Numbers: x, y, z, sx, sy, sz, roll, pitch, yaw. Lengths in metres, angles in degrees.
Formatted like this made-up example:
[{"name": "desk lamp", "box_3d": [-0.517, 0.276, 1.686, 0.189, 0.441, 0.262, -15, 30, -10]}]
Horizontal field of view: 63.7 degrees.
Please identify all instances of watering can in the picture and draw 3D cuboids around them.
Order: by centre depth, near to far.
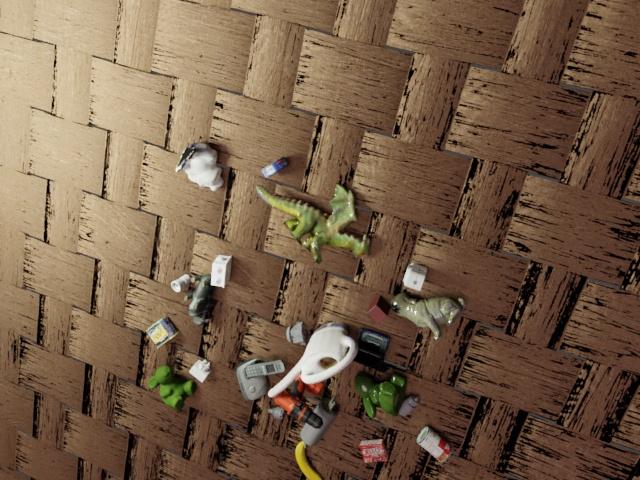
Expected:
[{"name": "watering can", "box_3d": [-0.018, 0.395, 1.712, 0.344, 0.229, 0.103, -28, 110, 23]}]

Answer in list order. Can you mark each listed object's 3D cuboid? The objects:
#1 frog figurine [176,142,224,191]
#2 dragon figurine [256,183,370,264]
[{"name": "frog figurine", "box_3d": [-0.387, -0.247, 1.732, 0.158, 0.125, 0.136, 30, 108, -32]}, {"name": "dragon figurine", "box_3d": [0.005, -0.083, 1.658, 0.242, 0.123, 0.410, -40, 93, 5]}]
